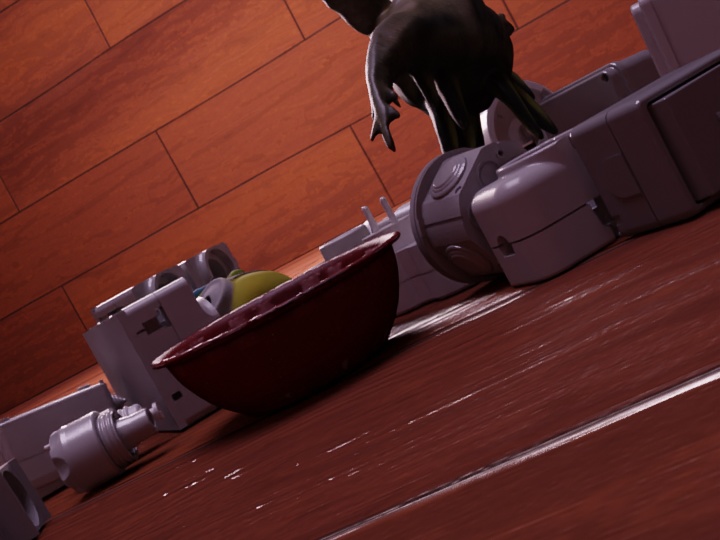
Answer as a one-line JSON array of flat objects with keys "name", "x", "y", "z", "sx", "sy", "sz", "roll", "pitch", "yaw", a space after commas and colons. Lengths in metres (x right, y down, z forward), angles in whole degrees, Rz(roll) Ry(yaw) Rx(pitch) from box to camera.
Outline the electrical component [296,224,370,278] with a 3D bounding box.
[{"name": "electrical component", "x": 0.000, "y": 0.000, "z": 0.829, "sx": 0.108, "sy": 0.060, "sz": 0.108, "roll": -28, "pitch": 4, "yaw": 2}]

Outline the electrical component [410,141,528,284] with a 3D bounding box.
[{"name": "electrical component", "x": 0.073, "y": -0.034, "z": 0.621, "sx": 0.080, "sy": 0.080, "sz": 0.051, "roll": -30, "pitch": 9, "yaw": -29}]

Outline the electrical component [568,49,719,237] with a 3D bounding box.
[{"name": "electrical component", "x": 0.165, "y": -0.067, "z": 0.533, "sx": 0.096, "sy": 0.061, "sz": 0.061, "roll": -30, "pitch": 4, "yaw": -27}]

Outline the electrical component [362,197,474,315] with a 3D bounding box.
[{"name": "electrical component", "x": 0.026, "y": -0.013, "z": 0.715, "sx": 0.138, "sy": 0.073, "sz": 0.052, "roll": -24, "pitch": 6, "yaw": 47}]

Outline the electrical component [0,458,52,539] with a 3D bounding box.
[{"name": "electrical component", "x": -0.217, "y": 0.145, "z": 0.611, "sx": 0.064, "sy": 0.042, "sz": 0.081, "roll": -32, "pitch": 3, "yaw": -7}]

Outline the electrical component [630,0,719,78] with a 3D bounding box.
[{"name": "electrical component", "x": 0.238, "y": -0.148, "z": 0.737, "sx": 0.056, "sy": 0.108, "sz": 0.109, "roll": -24, "pitch": 5, "yaw": 25}]

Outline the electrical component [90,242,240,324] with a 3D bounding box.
[{"name": "electrical component", "x": -0.167, "y": 0.047, "z": 1.059, "sx": 0.060, "sy": 0.105, "sz": 0.186, "roll": -27, "pitch": 4, "yaw": 25}]

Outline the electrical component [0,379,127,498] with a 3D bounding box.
[{"name": "electrical component", "x": -0.211, "y": 0.121, "z": 0.778, "sx": 0.096, "sy": 0.061, "sz": 0.062, "roll": -22, "pitch": 0, "yaw": -26}]

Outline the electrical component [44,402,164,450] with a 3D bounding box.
[{"name": "electrical component", "x": -0.166, "y": 0.110, "z": 0.705, "sx": 0.078, "sy": 0.040, "sz": 0.040, "roll": -28, "pitch": 4, "yaw": 0}]

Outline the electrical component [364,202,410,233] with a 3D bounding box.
[{"name": "electrical component", "x": 0.037, "y": -0.028, "z": 0.969, "sx": 0.057, "sy": 0.058, "sz": 0.078, "roll": -24, "pitch": 5, "yaw": 13}]

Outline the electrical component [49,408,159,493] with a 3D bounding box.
[{"name": "electrical component", "x": -0.155, "y": 0.106, "z": 0.661, "sx": 0.062, "sy": 0.043, "sz": 0.043, "roll": -27, "pitch": 4, "yaw": -1}]

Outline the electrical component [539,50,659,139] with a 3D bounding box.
[{"name": "electrical component", "x": 0.223, "y": -0.141, "z": 0.974, "sx": 0.057, "sy": 0.078, "sz": 0.113, "roll": -27, "pitch": 3, "yaw": -29}]

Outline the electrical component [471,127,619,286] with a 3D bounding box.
[{"name": "electrical component", "x": 0.111, "y": -0.040, "z": 0.573, "sx": 0.095, "sy": 0.059, "sz": 0.054, "roll": -30, "pitch": 4, "yaw": -19}]

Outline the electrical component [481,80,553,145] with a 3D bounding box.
[{"name": "electrical component", "x": 0.154, "y": -0.124, "z": 1.054, "sx": 0.108, "sy": 0.108, "sz": 0.060, "roll": -31, "pitch": -1, "yaw": -31}]

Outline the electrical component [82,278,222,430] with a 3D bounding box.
[{"name": "electrical component", "x": -0.144, "y": 0.064, "z": 0.788, "sx": 0.062, "sy": 0.089, "sz": 0.150, "roll": -30, "pitch": 4, "yaw": -24}]
